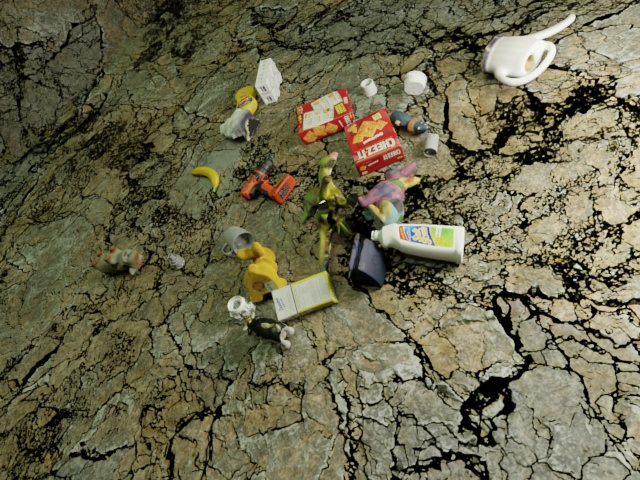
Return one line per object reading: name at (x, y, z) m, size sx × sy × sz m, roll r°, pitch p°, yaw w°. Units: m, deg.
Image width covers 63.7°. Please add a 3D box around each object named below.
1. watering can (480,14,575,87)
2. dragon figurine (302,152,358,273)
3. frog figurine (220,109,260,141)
watering can at (0.685, -0.641, 1.726) m, size 0.226 × 0.102 × 0.351 m, roll 25°, pitch 69°, yaw 40°
dragon figurine at (0.005, -0.081, 1.619) m, size 0.243 × 0.122 × 0.411 m, roll -170°, pitch 93°, yaw -68°
frog figurine at (-0.351, -0.482, 2.138) m, size 0.160 × 0.121 × 0.138 m, roll 11°, pitch 79°, yaw 22°
